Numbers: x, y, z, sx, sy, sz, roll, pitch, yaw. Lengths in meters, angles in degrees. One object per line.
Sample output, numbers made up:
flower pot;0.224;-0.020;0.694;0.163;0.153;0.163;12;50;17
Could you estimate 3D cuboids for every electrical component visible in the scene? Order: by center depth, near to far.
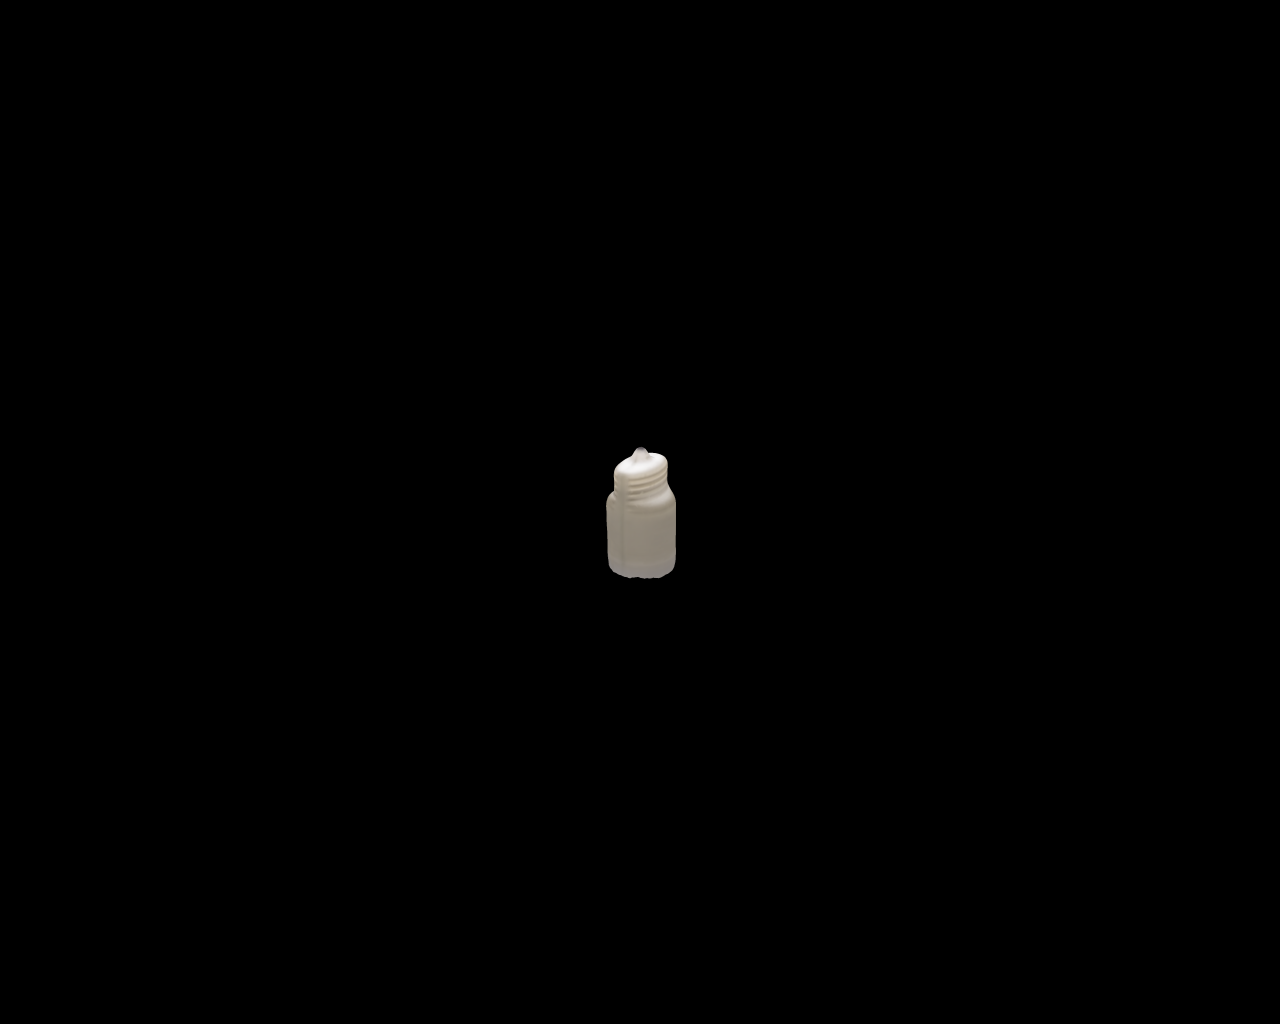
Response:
electrical component;0.001;-0.003;0.650;0.043;0.080;0.043;0;24;0
